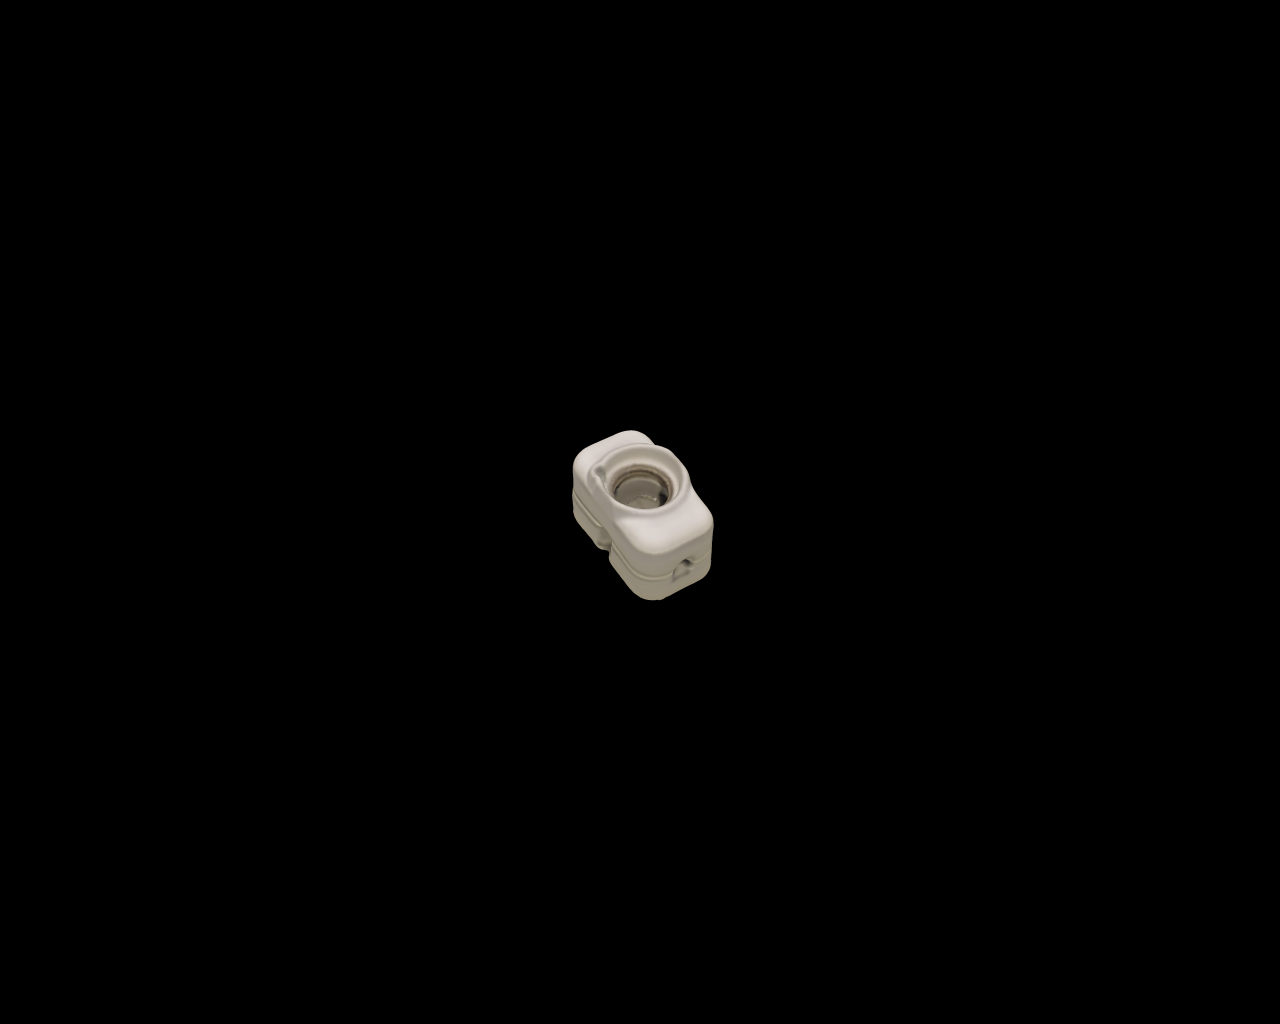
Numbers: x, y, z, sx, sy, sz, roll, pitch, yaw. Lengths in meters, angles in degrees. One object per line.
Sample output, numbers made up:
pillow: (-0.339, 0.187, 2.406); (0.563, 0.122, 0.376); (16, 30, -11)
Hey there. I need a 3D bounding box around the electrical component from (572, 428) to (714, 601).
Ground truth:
electrical component: (0.001, -0.003, 0.650); (0.054, 0.095, 0.059); (-25, -36, -20)
